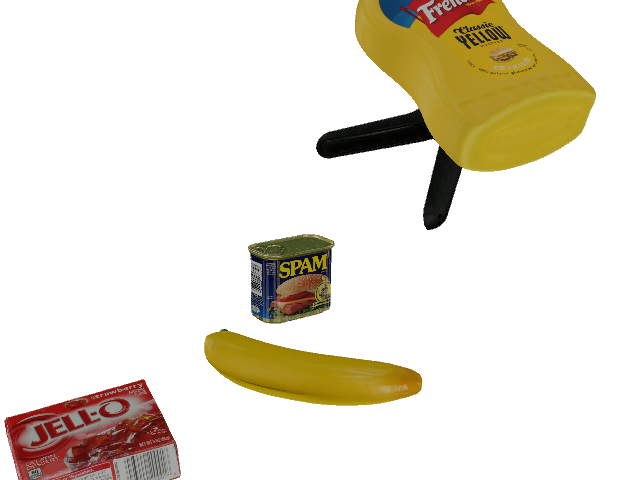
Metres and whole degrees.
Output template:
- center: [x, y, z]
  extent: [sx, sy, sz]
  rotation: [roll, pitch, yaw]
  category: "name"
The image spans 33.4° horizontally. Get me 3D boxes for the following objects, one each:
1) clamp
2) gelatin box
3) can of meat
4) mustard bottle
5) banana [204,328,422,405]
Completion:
- center: [0.122, -0.098, 0.987]
  extent: [0.209, 0.036, 0.165]
  rotation: [-32, 48, -13]
  category: "clamp"
- center: [-0.135, 0.121, 0.629]
  extent: [0.089, 0.030, 0.073]
  rotation: [-13, 27, -19]
  category: "gelatin box"
- center: [-0.034, 0.045, 1.252]
  extent: [0.101, 0.084, 0.058]
  rotation: [-11, 20, -35]
  category: "can of meat"
- center: [0.077, -0.126, 0.661]
  extent: [0.096, 0.192, 0.058]
  rotation: [-18, -37, -23]
  category: "mustard bottle"
- center: [-0.021, 0.095, 0.818]
  extent: [0.198, 0.037, 0.069]
  rotation: [11, 27, 33]
  category: "banana"
